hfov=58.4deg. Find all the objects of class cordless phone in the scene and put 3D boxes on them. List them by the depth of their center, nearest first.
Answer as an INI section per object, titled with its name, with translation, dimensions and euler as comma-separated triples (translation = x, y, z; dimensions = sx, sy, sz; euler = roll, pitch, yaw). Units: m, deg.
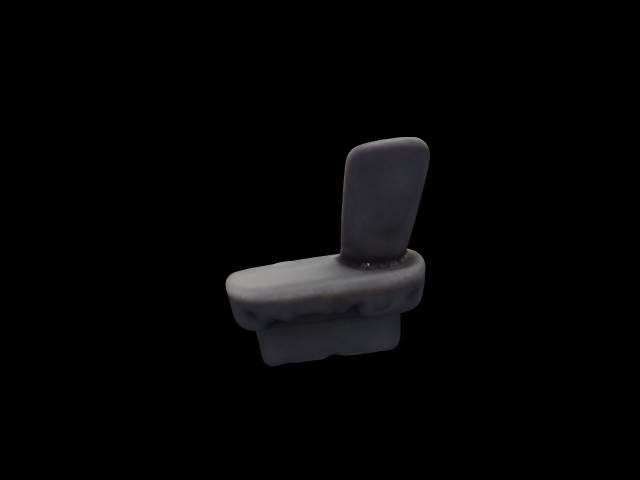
[cordless phone]
translation = 0.004, 0.001, 0.400
dimensions = 0.147, 0.185, 0.094
euler = -11, 50, -9
